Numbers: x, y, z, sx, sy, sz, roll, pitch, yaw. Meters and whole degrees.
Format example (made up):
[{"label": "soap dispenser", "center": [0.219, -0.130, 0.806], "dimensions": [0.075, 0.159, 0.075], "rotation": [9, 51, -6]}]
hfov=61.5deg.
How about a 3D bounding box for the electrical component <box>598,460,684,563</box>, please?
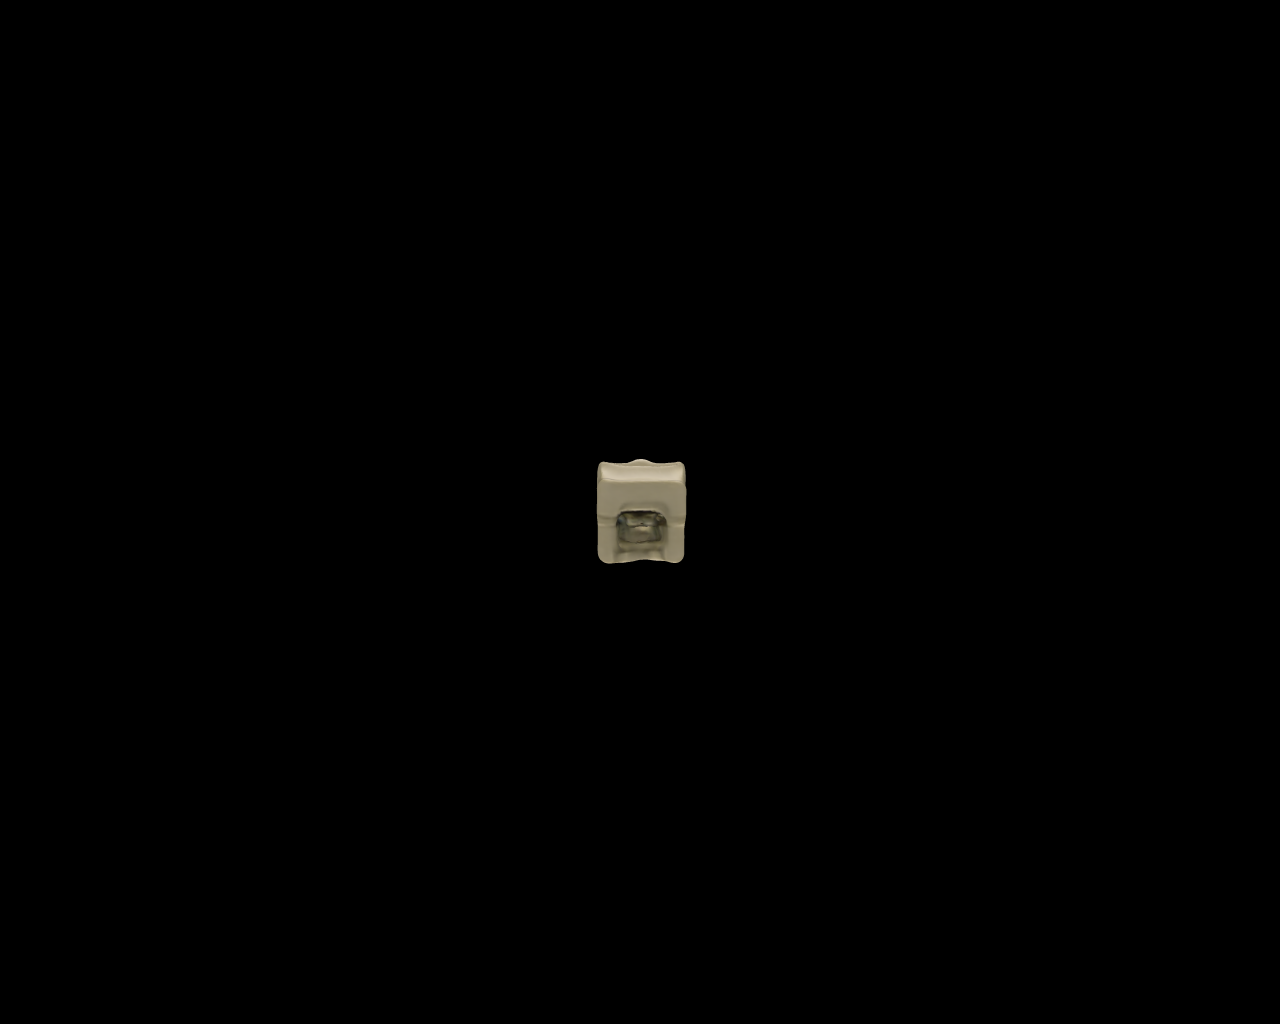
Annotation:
[{"label": "electrical component", "center": [0.001, -0.003, 0.650], "dimensions": [0.050, 0.055, 0.089], "rotation": [0, 5, 0]}]
